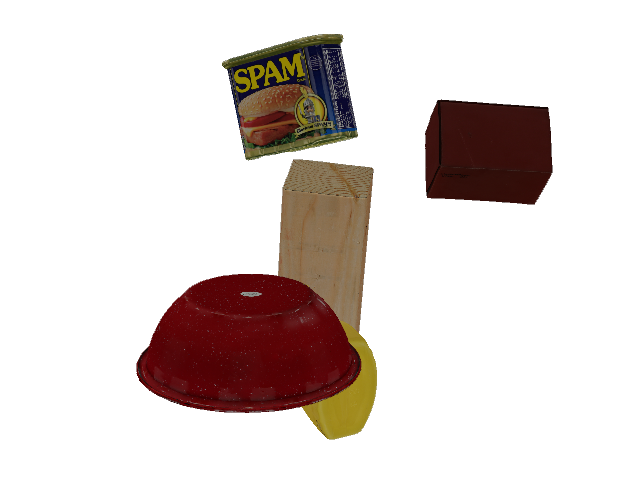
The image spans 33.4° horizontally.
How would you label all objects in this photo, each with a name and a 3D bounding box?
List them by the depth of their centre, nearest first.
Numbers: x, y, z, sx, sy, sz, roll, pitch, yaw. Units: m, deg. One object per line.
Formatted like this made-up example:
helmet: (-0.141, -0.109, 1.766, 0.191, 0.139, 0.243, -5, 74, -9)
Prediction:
foam brick: (0.114, -0.060, 0.728, 0.078, 0.051, 0.053, 4, -23, -4)
bowl: (-0.050, 0.063, 0.757, 0.162, 0.055, 0.162, 1, 16, 0)
can of meat: (-0.024, -0.116, 0.876, 0.102, 0.084, 0.057, -9, 4, 32)
mustard bottle: (-0.017, 0.092, 0.968, 0.058, 0.096, 0.192, -10, 26, -23)
wood block: (0.003, 0.027, 1.162, 0.090, 0.206, 0.090, 7, 25, 5)
